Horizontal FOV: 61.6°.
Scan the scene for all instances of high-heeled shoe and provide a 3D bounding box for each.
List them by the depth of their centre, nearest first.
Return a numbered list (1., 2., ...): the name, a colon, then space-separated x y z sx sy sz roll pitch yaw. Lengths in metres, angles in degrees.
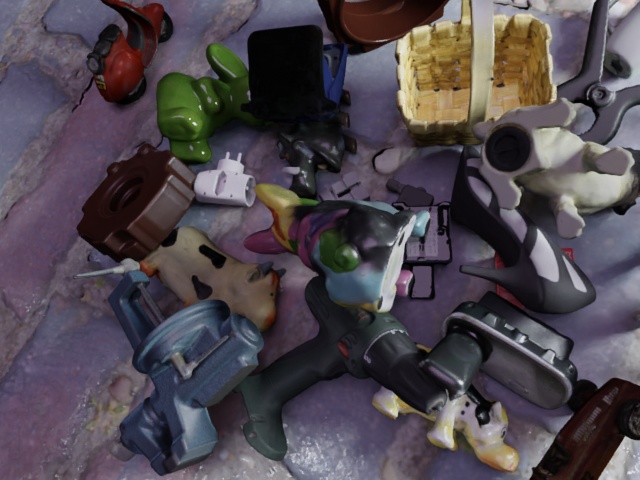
1. high-heeled shoe: 0.232 -0.026 0.629 0.145 0.086 0.249 8 51 4

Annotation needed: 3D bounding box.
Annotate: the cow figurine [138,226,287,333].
1. cow figurine: -0.132 0.051 0.703 0.195 0.085 0.127 38 89 22

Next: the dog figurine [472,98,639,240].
1. dog figurine: 0.278 -0.089 0.613 0.172 0.190 0.121 50 123 19

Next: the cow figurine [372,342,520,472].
1. cow figurine: 0.149 0.183 0.601 0.168 0.068 0.098 23 74 20

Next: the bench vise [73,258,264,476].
1. bench vise: -0.182 0.129 0.615 0.223 0.129 0.241 -49 67 21

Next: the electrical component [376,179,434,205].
1. electrical component: 0.120 -0.041 0.706 0.094 0.021 0.063 29 80 20

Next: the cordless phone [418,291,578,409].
1. cordless phone: 0.181 0.130 0.544 0.147 0.184 0.088 33 110 21

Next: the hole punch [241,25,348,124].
1. hole punch: -0.027 -0.210 0.702 0.142 0.092 0.115 6 101 23

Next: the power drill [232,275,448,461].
1. power drill: 0.005 0.152 0.601 0.207 0.086 0.232 -44 41 9

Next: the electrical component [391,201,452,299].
1. electrical component: 0.123 0.013 0.658 0.075 0.047 0.119 3 85 10

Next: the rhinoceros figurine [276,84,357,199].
1. rhinoceros figurine: -0.008 -0.150 0.744 0.112 0.073 0.190 -1 71 11

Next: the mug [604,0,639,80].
1. mug: 0.409 -0.268 0.686 0.107 0.080 0.110 -44 74 6

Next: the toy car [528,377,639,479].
1. toy car: 0.255 0.222 0.546 0.053 0.089 0.202 37 84 -9

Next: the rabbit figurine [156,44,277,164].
1. rabbit figurine: -0.140 -0.196 0.784 0.170 0.121 0.159 -7 60 -3

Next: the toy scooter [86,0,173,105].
1. toy scooter: -0.306 -0.311 0.835 0.075 0.135 0.184 22 79 17

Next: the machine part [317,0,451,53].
1. machine part: 0.094 -0.360 0.723 0.201 0.201 0.087 -24 72 4

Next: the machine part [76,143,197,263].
1. machine part: -0.255 -0.052 0.741 0.179 0.056 0.179 -19 47 22

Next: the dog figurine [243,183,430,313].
1. dog figurine: -0.001 -0.002 0.606 0.219 0.191 0.108 14 102 23
